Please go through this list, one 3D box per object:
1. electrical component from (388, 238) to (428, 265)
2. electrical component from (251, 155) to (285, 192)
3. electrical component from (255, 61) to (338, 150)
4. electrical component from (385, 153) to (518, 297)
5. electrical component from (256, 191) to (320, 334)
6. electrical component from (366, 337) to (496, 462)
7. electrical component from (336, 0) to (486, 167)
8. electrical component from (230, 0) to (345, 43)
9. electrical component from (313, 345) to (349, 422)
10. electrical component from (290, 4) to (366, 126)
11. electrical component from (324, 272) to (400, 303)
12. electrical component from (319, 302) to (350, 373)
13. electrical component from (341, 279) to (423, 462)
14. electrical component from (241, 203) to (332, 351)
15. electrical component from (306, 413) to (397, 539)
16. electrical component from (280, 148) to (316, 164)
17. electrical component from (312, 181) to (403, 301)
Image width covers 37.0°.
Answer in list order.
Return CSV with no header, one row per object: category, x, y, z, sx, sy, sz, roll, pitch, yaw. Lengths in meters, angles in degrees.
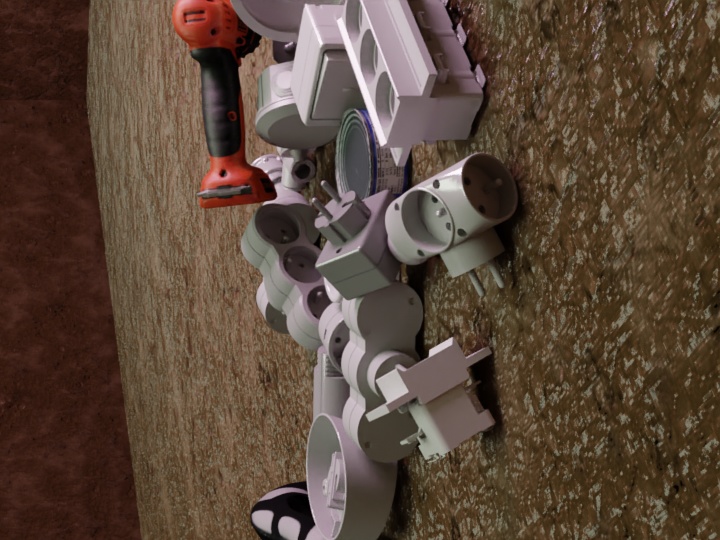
electrical component,0.043,-0.026,0.732,0.065,0.044,0.044,135,129,-72
electrical component,-0.086,-0.087,1.103,0.062,0.048,0.048,-130,40,-50
electrical component,-0.051,-0.142,0.932,0.080,0.080,0.051,125,143,-62
electrical component,0.063,-0.021,0.655,0.077,0.044,0.079,-28,90,51
electrical component,-0.066,0.000,1.042,0.073,0.052,0.138,-129,40,-60
electrical component,0.050,0.084,0.687,0.063,0.081,0.042,61,158,5
electrical component,0.033,-0.139,0.703,0.078,0.063,0.121,109,151,-49
electrical component,-0.062,-0.253,0.905,0.060,0.108,0.108,-115,27,-60
electrical component,-0.019,0.095,0.932,0.043,0.043,0.081,-141,51,-66
electrical component,-0.015,-0.153,0.848,0.096,0.062,0.061,106,154,-45
electrical component,0.000,0.000,0.853,0.055,0.047,0.055,176,90,-72
electrical component,-0.004,0.052,0.867,0.047,0.055,0.055,-133,43,-68
electrical component,0.022,0.076,0.793,0.074,0.052,0.138,-151,59,-69
electrical component,-0.062,0.014,0.977,0.138,0.052,0.073,58,145,18
electrical component,-0.010,0.171,0.871,0.099,0.064,0.099,-166,90,-75
electrical component,-0.061,-0.141,1.017,0.043,0.043,0.081,148,116,-69
electrical component,-0.006,-0.031,0.771,0.047,0.076,0.065,-21,32,40
